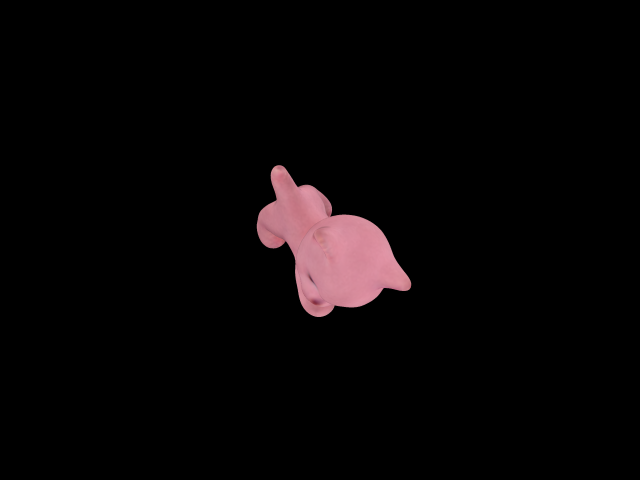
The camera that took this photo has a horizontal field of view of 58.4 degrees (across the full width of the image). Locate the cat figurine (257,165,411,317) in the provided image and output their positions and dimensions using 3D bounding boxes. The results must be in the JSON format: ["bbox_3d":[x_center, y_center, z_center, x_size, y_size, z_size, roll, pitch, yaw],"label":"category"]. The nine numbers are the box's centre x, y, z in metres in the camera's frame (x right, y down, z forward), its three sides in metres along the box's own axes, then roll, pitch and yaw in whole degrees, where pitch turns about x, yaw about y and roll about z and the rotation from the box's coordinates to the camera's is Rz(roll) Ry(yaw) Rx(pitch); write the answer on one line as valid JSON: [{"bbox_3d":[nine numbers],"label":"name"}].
[{"bbox_3d":[0.004,0.001,0.400,0.067,0.118,0.127,-33,74,-11],"label":"cat figurine"}]
